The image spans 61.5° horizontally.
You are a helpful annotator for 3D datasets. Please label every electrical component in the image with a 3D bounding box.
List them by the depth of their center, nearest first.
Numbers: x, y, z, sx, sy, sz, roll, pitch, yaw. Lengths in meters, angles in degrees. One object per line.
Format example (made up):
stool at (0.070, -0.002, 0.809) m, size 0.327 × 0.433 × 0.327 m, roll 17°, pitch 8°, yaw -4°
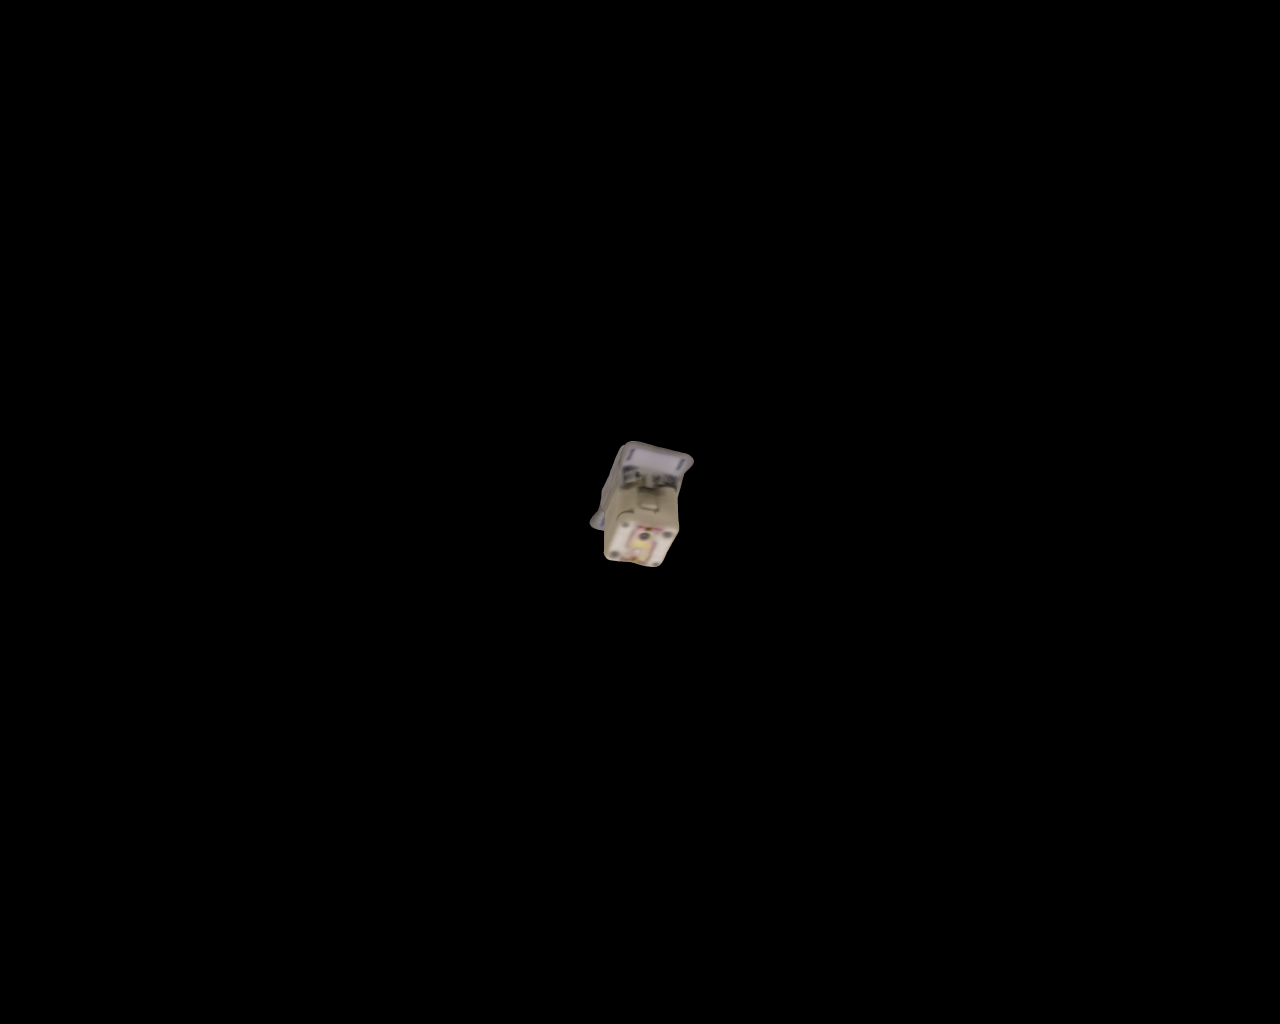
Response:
electrical component at (0.001, -0.003, 0.650) m, size 0.042 × 0.064 × 0.080 m, roll 11°, pitch -43°, yaw -12°
